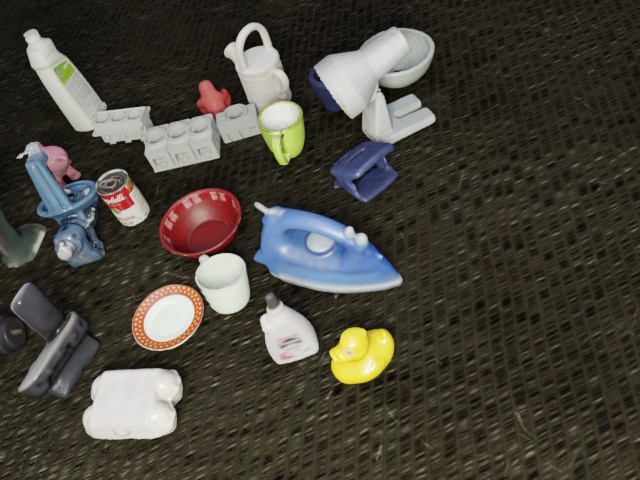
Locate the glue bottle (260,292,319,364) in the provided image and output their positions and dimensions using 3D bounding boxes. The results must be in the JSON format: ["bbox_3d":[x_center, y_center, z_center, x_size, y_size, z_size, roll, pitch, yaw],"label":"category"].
[{"bbox_3d":[-0.054,0.127,0.853,0.078,0.173,0.037,-21,51,-2],"label":"glue bottle"}]

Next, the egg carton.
[{"bbox_3d":[-0.287,0.254,0.882,0.150,0.069,0.107,-6,52,10],"label":"egg carton"}]

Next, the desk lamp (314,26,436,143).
[{"bbox_3d":[0.106,-0.291,1.108,0.203,0.214,0.117,-27,51,-7],"label":"desk lamp"}]

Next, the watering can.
[{"bbox_3d":[-0.140,-0.381,1.253,0.172,0.194,0.101,10,56,21],"label":"watering can"}]

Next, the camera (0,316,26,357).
[{"bbox_3d":[-0.598,0.185,0.995,0.136,0.101,0.143,-14,51,4],"label":"camera"}]

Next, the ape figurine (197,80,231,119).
[{"bbox_3d":[-0.246,-0.325,1.302,0.077,0.092,0.076,-14,51,4],"label":"ape figurine"}]

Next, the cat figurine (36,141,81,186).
[{"bbox_3d":[-0.588,-0.176,1.259,0.067,0.118,0.127,-41,54,-17],"label":"cat figurine"}]

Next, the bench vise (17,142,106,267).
[{"bbox_3d":[-0.478,-0.069,1.083,0.121,0.220,0.206,-31,52,-10],"label":"bench vise"}]

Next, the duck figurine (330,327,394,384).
[{"bbox_3d":[0.060,0.160,0.855,0.104,0.086,0.077,-29,52,-8],"label":"duck figurine"}]

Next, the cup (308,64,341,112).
[{"bbox_3d":[0.036,-0.317,1.222,0.092,0.095,0.117,-33,52,-11],"label":"cup"}]

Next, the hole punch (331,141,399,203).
[{"bbox_3d":[0.079,-0.141,1.078,0.109,0.091,0.100,-41,54,-17],"label":"hole punch"}]

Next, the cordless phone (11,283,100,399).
[{"bbox_3d":[-0.456,0.162,0.921,0.094,0.185,0.147,7,55,19],"label":"cordless phone"}]

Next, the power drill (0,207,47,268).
[{"bbox_3d":[-0.635,-0.054,1.119,0.075,0.209,0.229,-5,52,11],"label":"power drill"}]

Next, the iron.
[{"bbox_3d":[0.009,0.003,0.952,0.257,0.142,0.119,12,57,22],"label":"iron"}]

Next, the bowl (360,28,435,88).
[{"bbox_3d":[0.168,-0.386,1.253,0.167,0.075,0.167,-7,52,9],"label":"bowl"}]
